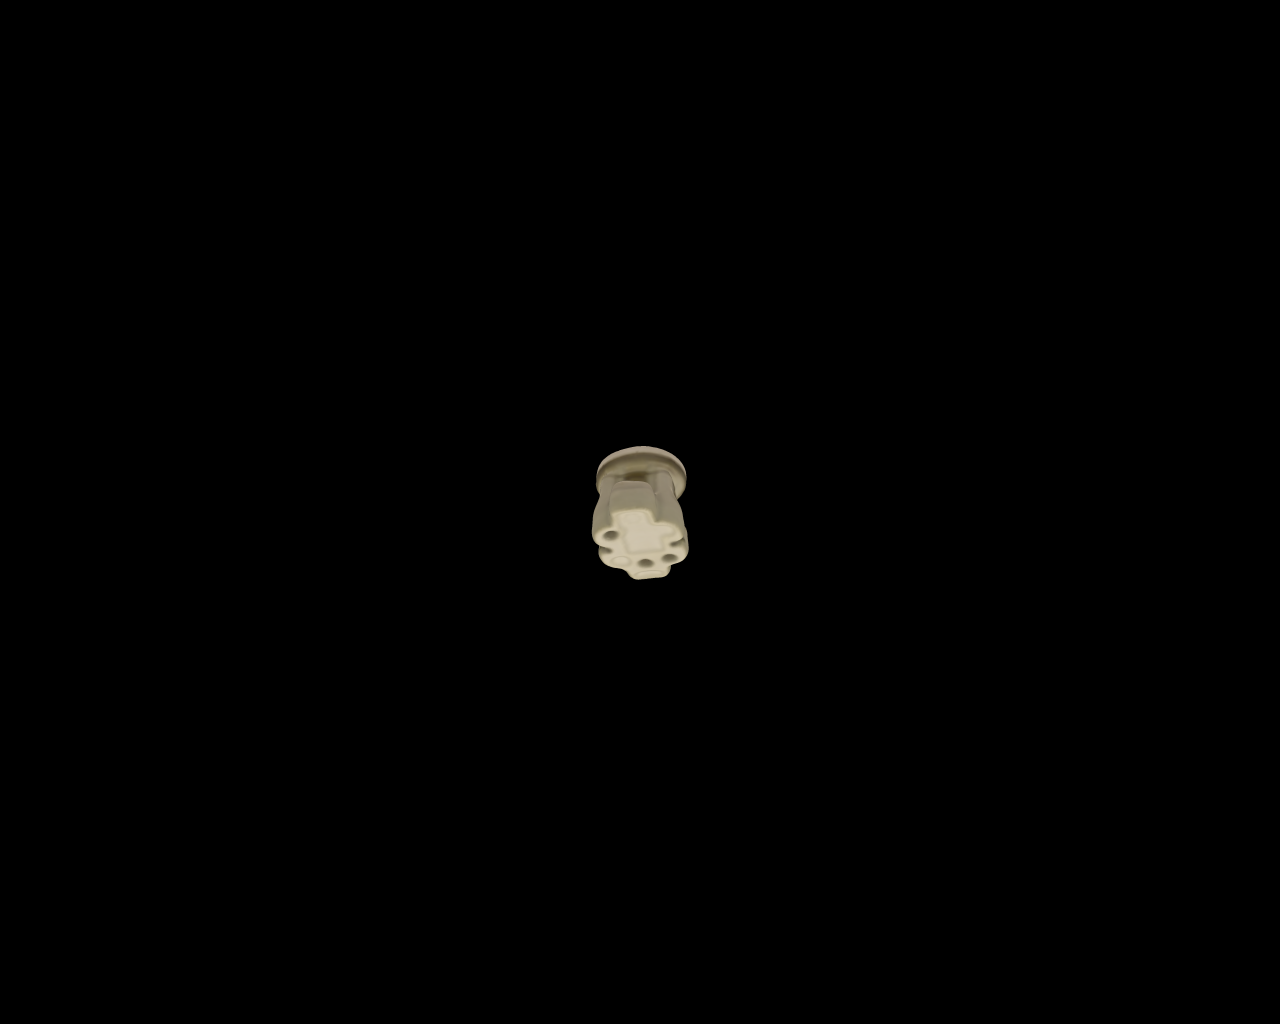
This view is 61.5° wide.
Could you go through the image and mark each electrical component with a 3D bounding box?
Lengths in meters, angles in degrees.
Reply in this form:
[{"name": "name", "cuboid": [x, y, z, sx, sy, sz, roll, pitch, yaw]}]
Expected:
[{"name": "electrical component", "cuboid": [0.001, -0.003, 0.650, 0.058, 0.057, 0.078, -6, -36, 8]}]
